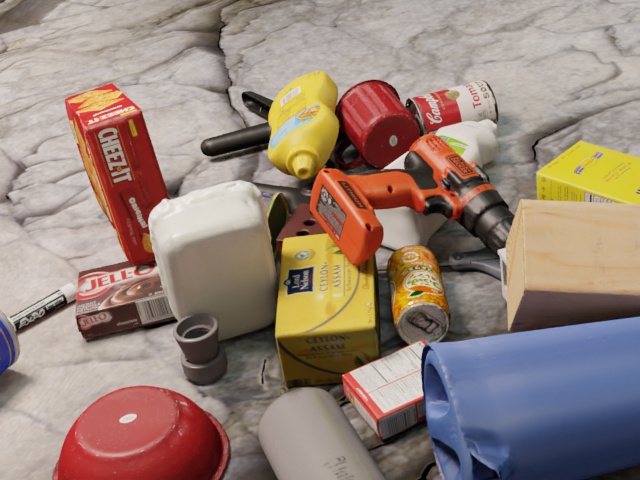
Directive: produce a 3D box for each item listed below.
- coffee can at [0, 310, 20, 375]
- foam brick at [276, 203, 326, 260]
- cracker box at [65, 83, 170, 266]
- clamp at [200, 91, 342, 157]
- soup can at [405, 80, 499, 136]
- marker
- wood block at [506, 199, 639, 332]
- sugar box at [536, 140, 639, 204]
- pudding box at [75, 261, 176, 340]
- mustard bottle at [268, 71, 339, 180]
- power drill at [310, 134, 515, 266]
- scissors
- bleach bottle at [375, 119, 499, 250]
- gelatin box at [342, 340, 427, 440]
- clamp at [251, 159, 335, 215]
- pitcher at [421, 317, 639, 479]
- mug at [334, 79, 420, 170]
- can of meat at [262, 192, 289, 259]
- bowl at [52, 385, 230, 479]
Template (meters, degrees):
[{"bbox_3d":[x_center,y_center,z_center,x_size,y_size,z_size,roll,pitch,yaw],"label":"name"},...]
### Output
[{"bbox_3d":[-0.377,0.125,1.036,0.103,0.103,0.140,10,38,28],"label":"coffee can"},{"bbox_3d":[-0.008,0.001,1.173,0.053,0.051,0.078,4,35,20],"label":"foam brick"},{"bbox_3d":[-0.227,-0.080,1.218,0.072,0.164,0.214,-20,21,-12],"label":"cracker box"},{"bbox_3d":[-0.049,-0.152,1.436,0.210,0.036,0.164,7,37,25],"label":"clamp"},{"bbox_3d":[0.168,-0.160,1.360,0.102,0.068,0.068,-15,33,-9],"label":"soup can"},{"bbox_3d":[-0.319,0.083,1.162,0.120,0.020,0.020,-31,38,-30],"label":"marker"},{"bbox_3d":[0.271,0.027,0.921,0.206,0.091,0.090,3,63,2],"label":"wood block"},{"bbox_3d":[0.336,-0.053,1.168,0.176,0.048,0.093,21,43,41],"label":"sugar box"},{"bbox_3d":[-0.205,0.058,1.151,0.113,0.039,0.090,-12,31,-4],"label":"pudding box"},{"bbox_3d":[-0.020,-0.131,1.303,0.096,0.058,0.191,-33,28,20],"label":"mustard bottle"},{"bbox_3d":[0.099,-0.030,1.080,0.187,0.057,0.185,-12,46,-31],"label":"power drill"},{"bbox_3d":[0.158,0.031,1.114,0.201,0.016,0.096,-14,32,-5],"label":"scissors"},{"bbox_3d":[0.143,-0.077,1.245,0.103,0.068,0.250,20,40,32],"label":"bleach bottle"},{"bbox_3d":[0.076,0.135,0.964,0.089,0.030,0.073,-21,33,-16],"label":"gelatin box"},{"bbox_3d":[0.000,-0.055,1.272,0.120,0.039,0.172,-31,37,-23],"label":"clamp"},{"bbox_3d":[0.206,0.124,0.861,0.242,0.145,0.149,-10,66,-6],"label":"pitcher"},{"bbox_3d":[0.065,-0.135,1.343,0.117,0.093,0.081,-41,39,8],"label":"mug"},{"bbox_3d":[-0.091,-0.007,1.176,0.084,0.057,0.102,8,60,19],"label":"can of meat"},{"bbox_3d":[-0.163,0.178,0.939,0.162,0.055,0.162,-7,32,4],"label":"bowl"}]
